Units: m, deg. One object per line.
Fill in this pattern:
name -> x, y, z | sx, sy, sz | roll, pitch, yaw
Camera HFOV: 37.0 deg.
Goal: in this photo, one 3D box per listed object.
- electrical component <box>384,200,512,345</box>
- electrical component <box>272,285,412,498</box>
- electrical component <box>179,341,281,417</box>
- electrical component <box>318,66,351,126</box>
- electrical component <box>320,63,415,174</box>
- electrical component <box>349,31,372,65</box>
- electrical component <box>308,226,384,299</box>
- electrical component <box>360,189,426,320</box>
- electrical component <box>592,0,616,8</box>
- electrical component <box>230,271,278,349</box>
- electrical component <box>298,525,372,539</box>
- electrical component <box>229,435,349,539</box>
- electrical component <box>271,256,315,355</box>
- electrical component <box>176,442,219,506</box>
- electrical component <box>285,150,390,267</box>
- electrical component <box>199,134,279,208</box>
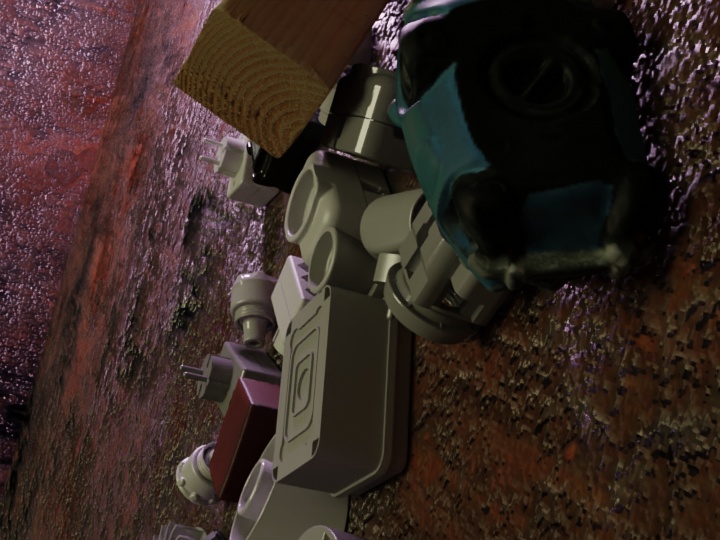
electrical component -> 0.048, 0.001, 0.566 | 0.057, 0.058, 0.078 | -59, 26, 30
electrical component -> -0.010, 0.076, 0.661 | 0.078, 0.057, 0.113 | 137, 143, -54
electrical component -> -0.110, 0.091, 0.882 | 0.083, 0.076, 0.047 | -145, 72, -68
electrical component -> -0.013, -0.124, 0.829 | 0.048, 0.048, 0.062 | -108, 32, -55
electrical component -> 0.015, -0.103, 0.726 | 0.095, 0.054, 0.059 | -151, 77, -69
electrical component -> -0.040, -0.189, 0.869 | 0.053, 0.095, 0.059 | 133, 146, -51
electrical component -> 0.000, 0.000, 0.691 | 0.045, 0.055, 0.045 | -165, 90, -69
electrical component -> 0.030, -0.009, 0.637 | 0.077, 0.043, 0.079 | 178, 106, -69
electrical component -> 0.086, -0.134, 0.566 | 0.096, 0.061, 0.061 | 116, 158, -49
electrical component -> -0.089, 0.036, 0.912 | 0.043, 0.043, 0.062 | 130, 147, -49
electrical component -> -0.002, 0.191, 0.555 | 0.108, 0.060, 0.108 | -165, 90, -70
electrical component -> -0.045, 0.158, 0.720 | 0.099, 0.064, 0.099 | -60, 12, 21
electrical component -> -0.039, 0.042, 0.773 | 0.065, 0.047, 0.076 | -112, 42, -58
electrical component -> -0.124, 0.166, 0.912 | 0.062, 0.048, 0.048 | -49, 32, 36
electrical component -> -0.015, -0.039, 0.752 | 0.095, 0.059, 0.053 | -106, 36, -54
electrical component -> -0.116, -0.106, 1.034 | 0.047, 0.077, 0.065 | 147, 135, -60
